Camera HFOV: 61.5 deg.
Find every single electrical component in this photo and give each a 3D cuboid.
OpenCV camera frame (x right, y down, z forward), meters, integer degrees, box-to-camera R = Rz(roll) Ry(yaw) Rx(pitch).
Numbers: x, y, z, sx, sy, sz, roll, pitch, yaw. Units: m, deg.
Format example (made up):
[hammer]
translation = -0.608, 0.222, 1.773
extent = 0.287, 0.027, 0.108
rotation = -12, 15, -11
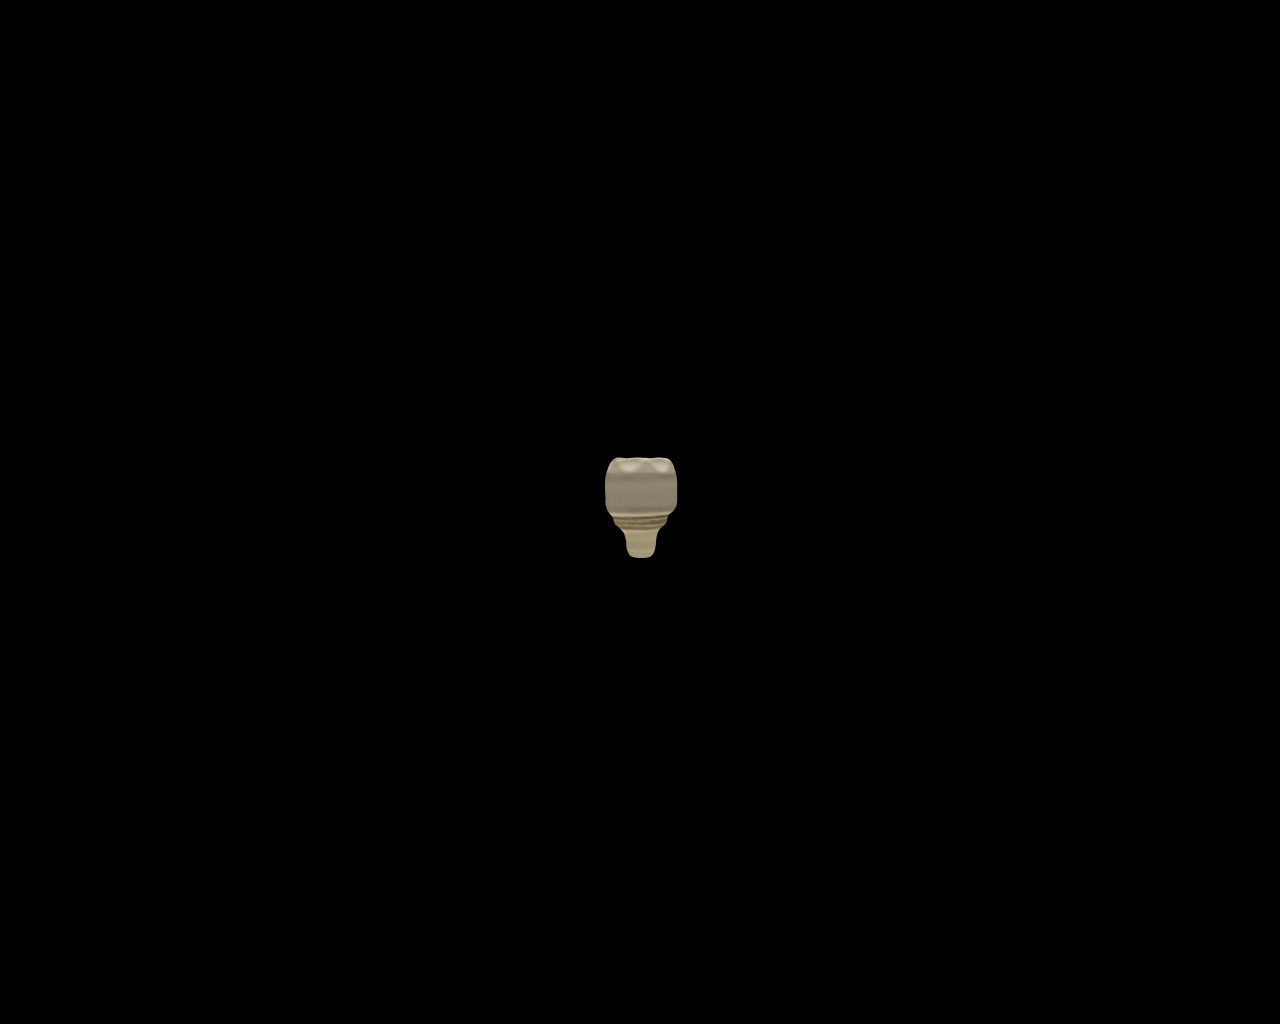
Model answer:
[electrical component]
translation = 0.001, -0.003, 0.650
extent = 0.043, 0.062, 0.043
rotation = 0, 4, 0
